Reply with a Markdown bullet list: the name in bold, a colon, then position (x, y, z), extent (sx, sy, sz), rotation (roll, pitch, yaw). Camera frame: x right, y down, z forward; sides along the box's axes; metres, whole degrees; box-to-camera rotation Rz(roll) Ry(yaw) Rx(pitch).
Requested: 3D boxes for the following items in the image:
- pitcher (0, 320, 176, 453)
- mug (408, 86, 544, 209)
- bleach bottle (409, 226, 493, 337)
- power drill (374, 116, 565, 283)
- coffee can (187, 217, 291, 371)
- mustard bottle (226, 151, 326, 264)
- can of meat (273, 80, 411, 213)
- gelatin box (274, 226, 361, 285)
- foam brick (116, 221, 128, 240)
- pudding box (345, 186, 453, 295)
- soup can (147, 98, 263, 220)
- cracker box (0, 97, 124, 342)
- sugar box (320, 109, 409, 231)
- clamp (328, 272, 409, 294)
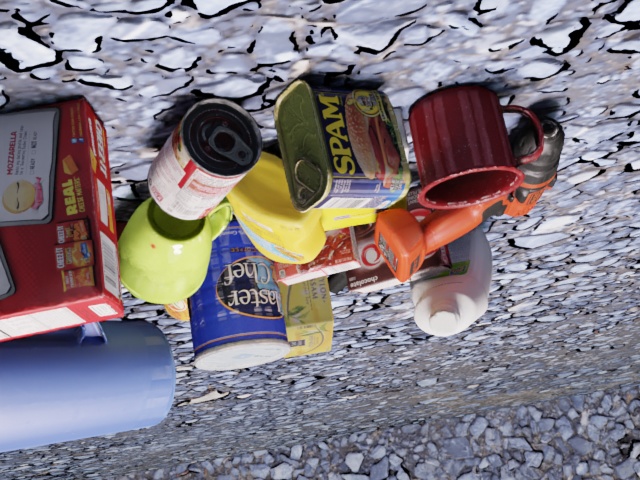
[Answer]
- **pitcher**: position (-0.260, 0.127, 1.011), extent (0.242, 0.145, 0.149), rotation (0, 172, -38)
- **mug**: position (0.134, -0.084, 0.922), extent (0.117, 0.081, 0.093), rotation (-14, 162, 12)
- **bleach bottle**: position (0.138, 0.051, 1.180), extent (0.103, 0.068, 0.250), rotation (-19, -168, 16)
- **power drill**: position (0.146, -0.038, 1.030), extent (0.187, 0.057, 0.184), rotation (-28, 162, -8)
- **coffee can**: position (-0.093, 0.059, 1.141), extent (0.102, 0.140, 0.103), rotation (-9, 162, -3)
- **mustard bottle**: position (-0.040, -0.020, 1.019), extent (0.096, 0.058, 0.191), rotation (30, 167, 11)
- **can of meat**: position (0.018, -0.074, 0.858), extent (0.083, 0.102, 0.058), rotation (-1, 159, -33)
- **gelatin box**: position (-0.008, 0.001, 1.122), extent (0.089, 0.073, 0.030), rotation (-15, 162, 15)
- **foam brick**: position (-0.189, 0.014, 1.097), extent (0.078, 0.051, 0.053), rotation (2, 159, -35)
- **pudding box**: position (0.078, 0.001, 1.143), extent (0.114, 0.090, 0.039), rotation (-19, 161, 26)
- **soup can**: position (-0.097, -0.064, 0.877), extent (0.068, 0.068, 0.102), rotation (-1, 161, -26)
- **cracker box**: position (-0.264, -0.004, 0.812), extent (0.213, 0.164, 0.072), rotation (-11, 160, 3)
- **sugar box**: position (0.035, -0.060, 0.999), extent (0.093, 0.048, 0.176), rotation (-11, 164, 1)
- **clamp**: position (0.062, 0.027, 1.297), extent (0.120, 0.039, 0.171), rotation (-11, 162, 0)
